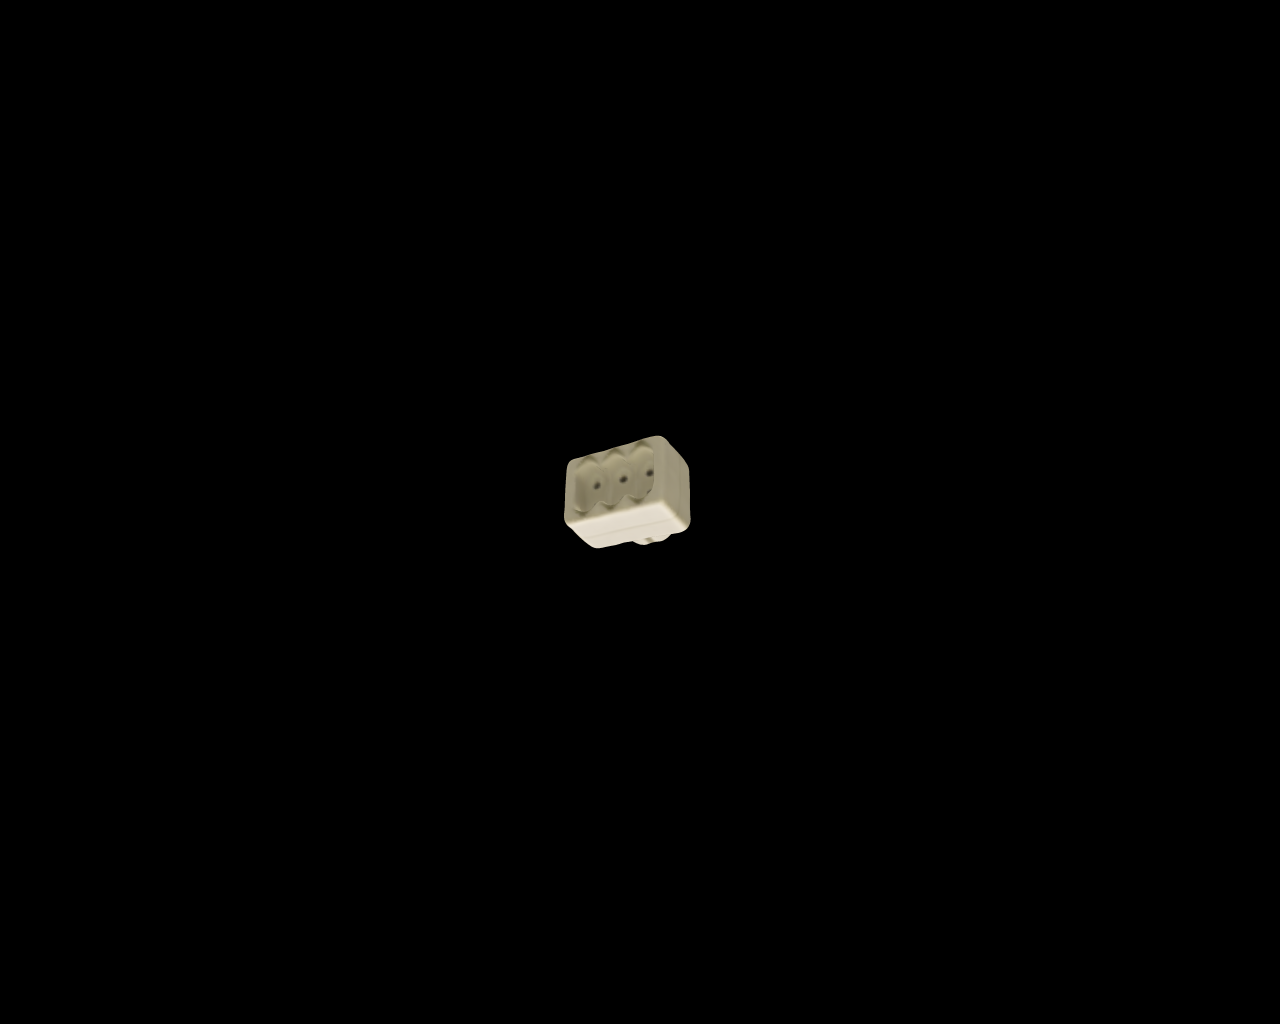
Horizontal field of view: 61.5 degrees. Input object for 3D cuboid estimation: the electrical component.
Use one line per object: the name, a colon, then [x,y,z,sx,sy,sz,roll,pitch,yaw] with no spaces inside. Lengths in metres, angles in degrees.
electrical component: [0.001,-0.003,0.650,0.065,0.047,0.076,-13,-32,22]
